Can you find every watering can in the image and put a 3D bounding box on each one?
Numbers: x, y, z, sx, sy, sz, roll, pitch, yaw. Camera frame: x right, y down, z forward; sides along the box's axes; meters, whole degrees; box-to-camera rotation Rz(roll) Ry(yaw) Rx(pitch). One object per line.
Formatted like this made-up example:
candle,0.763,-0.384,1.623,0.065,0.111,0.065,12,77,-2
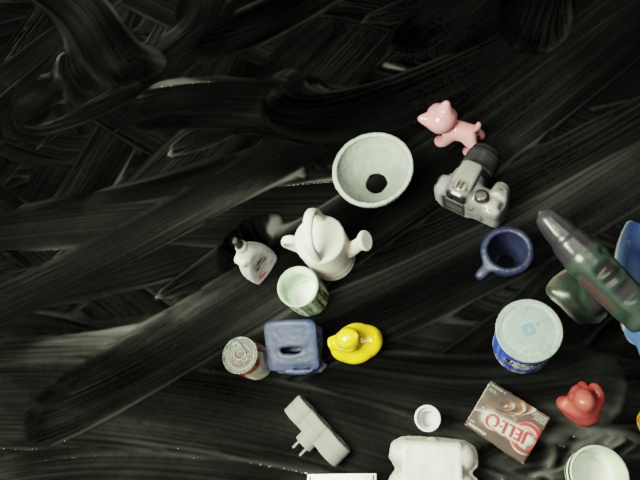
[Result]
watering can,0.010,0.002,1.092,0.172,0.194,0.101,-19,66,7

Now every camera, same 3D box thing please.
camera,0.311,-0.117,1.112,0.142,0.101,0.137,27,79,22

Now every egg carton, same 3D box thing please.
egg carton,0.192,0.390,0.970,0.150,0.069,0.107,-3,69,13

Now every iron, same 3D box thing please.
iron,0.565,0.064,0.959,0.118,0.142,0.258,-9,68,11

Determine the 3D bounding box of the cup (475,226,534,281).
cup,0.332,0.041,1.051,0.118,0.095,0.091,-42,66,-3

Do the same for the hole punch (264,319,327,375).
hole punch,-0.047,0.205,1.088,0.108,0.091,0.101,-5,69,12

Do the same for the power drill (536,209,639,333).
power drill,0.440,0.064,0.953,0.075,0.209,0.229,-41,66,-3

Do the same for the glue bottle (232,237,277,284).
glue bottle,-0.138,0.031,1.130,0.037,0.173,0.078,26,78,22

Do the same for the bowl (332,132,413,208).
bowl,0.113,-0.133,1.182,0.167,0.075,0.167,-5,69,12

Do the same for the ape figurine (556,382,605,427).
ape figurine,0.432,0.267,0.943,0.077,0.092,0.076,-7,69,12

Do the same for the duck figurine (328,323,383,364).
duck figurine,0.063,0.188,1.069,0.104,0.086,0.077,-13,67,9

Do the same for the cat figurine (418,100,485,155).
cat figurine,0.267,-0.235,1.158,0.127,0.118,0.067,19,76,20
